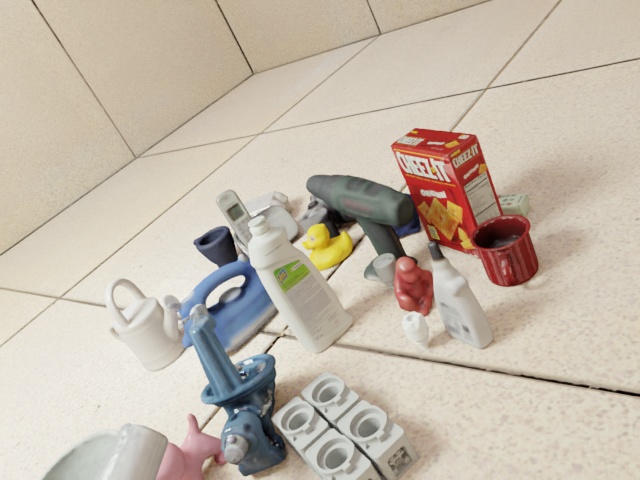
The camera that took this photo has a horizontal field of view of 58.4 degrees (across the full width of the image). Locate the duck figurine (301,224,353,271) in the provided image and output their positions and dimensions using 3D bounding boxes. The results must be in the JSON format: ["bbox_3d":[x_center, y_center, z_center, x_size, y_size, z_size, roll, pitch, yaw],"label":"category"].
[{"bbox_3d":[0.011,0.004,1.191,0.104,0.086,0.077,-29,26,-1],"label":"duck figurine"}]

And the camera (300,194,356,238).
[{"bbox_3d":[0.042,-0.071,1.280,0.136,0.101,0.143,-6,34,38],"label":"camera"}]

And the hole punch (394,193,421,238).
[{"bbox_3d":[0.148,-0.061,1.171,0.101,0.091,0.108,-21,27,14],"label":"hole punch"}]

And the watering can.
[{"bbox_3d":[-0.351,0.155,1.140,0.173,0.194,0.100,-27,26,2],"label":"watering can"}]

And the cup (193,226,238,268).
[{"bbox_3d":[-0.249,0.028,1.386,0.117,0.095,0.092,-7,33,36],"label":"cup"}]

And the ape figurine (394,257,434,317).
[{"bbox_3d":[0.149,0.069,0.934,0.078,0.092,0.076,-33,27,-10],"label":"ape figurine"}]

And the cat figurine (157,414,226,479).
[{"bbox_3d":[-0.202,0.308,0.809,0.067,0.118,0.128,-8,33,35],"label":"cat figurine"}]

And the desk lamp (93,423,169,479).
[{"bbox_3d":[-0.196,0.329,0.655,0.117,0.214,0.203,-9,32,34],"label":"desk lamp"}]

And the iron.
[{"bbox_3d":[-0.168,0.105,1.116,0.259,0.142,0.118,-42,29,-26],"label":"iron"}]

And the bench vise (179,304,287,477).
[{"bbox_3d":[-0.114,0.201,0.801,0.121,0.220,0.207,-32,26,-9],"label":"bench vise"}]

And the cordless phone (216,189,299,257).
[{"bbox_3d":[-0.147,-0.053,1.332,0.148,0.185,0.093,-39,28,-21],"label":"cordless phone"}]

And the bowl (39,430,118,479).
[{"bbox_3d":[-0.348,0.378,0.870,0.167,0.075,0.167,-22,27,12],"label":"bowl"}]

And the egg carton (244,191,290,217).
[{"bbox_3d":[-0.151,-0.067,1.495,0.150,0.069,0.107,-20,27,15],"label":"egg carton"}]

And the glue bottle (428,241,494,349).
[{"bbox_3d":[0.186,0.072,0.800,0.037,0.173,0.078,-37,28,-17],"label":"glue bottle"}]

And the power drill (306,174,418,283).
[{"bbox_3d":[0.086,-0.025,1.032,0.076,0.209,0.228,-43,30,-28],"label":"power drill"}]
